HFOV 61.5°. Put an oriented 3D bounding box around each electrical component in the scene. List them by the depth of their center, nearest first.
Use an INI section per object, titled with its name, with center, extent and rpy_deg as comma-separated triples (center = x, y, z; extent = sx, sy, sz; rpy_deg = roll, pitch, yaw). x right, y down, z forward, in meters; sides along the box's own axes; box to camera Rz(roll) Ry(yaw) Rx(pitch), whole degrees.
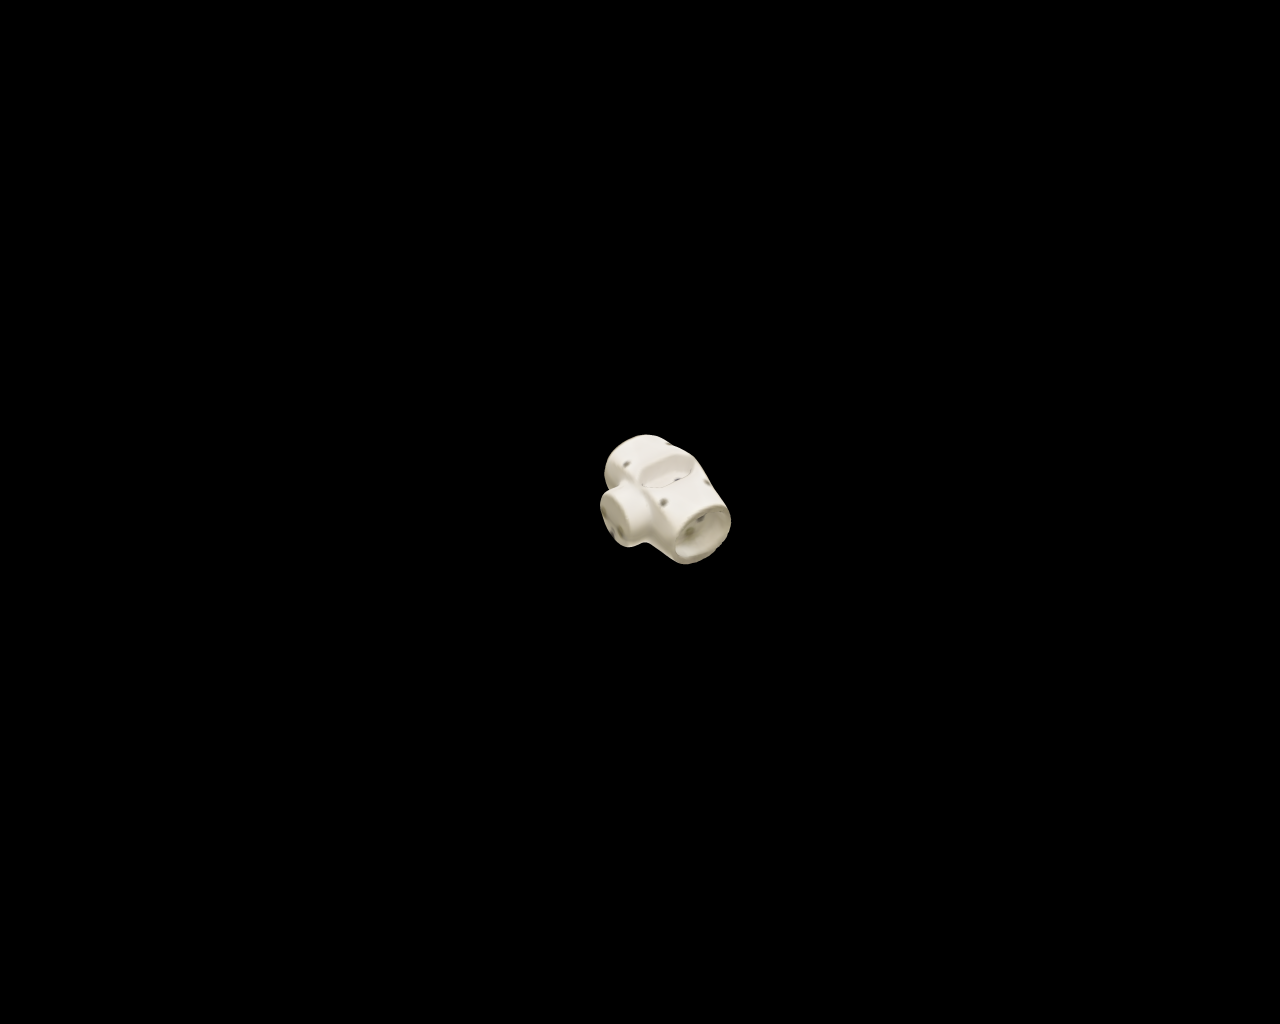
[electrical component]
center = 0.001, -0.003, 0.650
extent = 0.079, 0.043, 0.077
rpy_deg = -24, 50, -22
